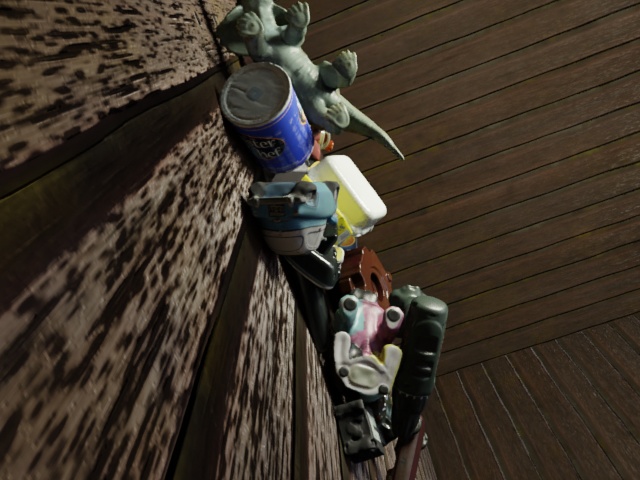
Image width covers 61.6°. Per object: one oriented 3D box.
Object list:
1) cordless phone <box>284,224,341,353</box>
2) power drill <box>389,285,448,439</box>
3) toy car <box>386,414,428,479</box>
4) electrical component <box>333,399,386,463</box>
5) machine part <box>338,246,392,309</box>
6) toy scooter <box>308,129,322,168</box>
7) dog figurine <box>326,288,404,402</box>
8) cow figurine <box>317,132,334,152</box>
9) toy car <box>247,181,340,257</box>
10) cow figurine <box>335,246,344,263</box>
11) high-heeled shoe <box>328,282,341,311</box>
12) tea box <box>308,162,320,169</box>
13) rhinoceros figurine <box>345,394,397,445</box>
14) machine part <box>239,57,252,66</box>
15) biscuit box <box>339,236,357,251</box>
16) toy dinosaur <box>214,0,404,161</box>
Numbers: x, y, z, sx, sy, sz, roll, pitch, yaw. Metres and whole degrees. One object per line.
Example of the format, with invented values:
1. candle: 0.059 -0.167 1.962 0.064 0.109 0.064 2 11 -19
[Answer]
1. cordless phone: -0.003 0.071 0.847 0.146 0.089 0.184 -82 163 -78
2. power drill: 0.148 0.182 0.905 0.207 0.086 0.231 -68 169 -70
3. toy car: 0.142 0.395 0.920 0.089 0.053 0.202 67 37 -49
4. electrical component: 0.063 0.285 0.795 0.119 0.048 0.075 60 12 -61
5. machine part: 0.098 0.100 1.075 0.179 0.056 0.179 46 32 -41
6. toy scooter: -0.037 -0.234 0.999 0.183 0.135 0.075 50 2 -25
7. dog figurine: 0.065 0.169 0.899 0.219 0.108 0.191 108 -9 -76
8. cow figurine: -0.031 -0.233 1.137 0.195 0.127 0.085 -127 -133 -64
9. toy car: -0.033 -0.029 0.719 0.161 0.109 0.102 -32 120 -75
10. cow figurine: 0.000 -0.004 1.042 0.098 0.068 0.167 90 -10 -57
11. high-heeled shoe: 0.046 0.154 1.115 0.248 0.086 0.145 52 40 -5
12. tea box: 0.012 -0.101 1.143 0.169 0.068 0.098 27 32 -31
13. rhinoceros figurine: 0.089 0.294 0.932 0.190 0.073 0.112 66 17 -46
14. machine part: -0.117 -0.388 1.167 0.201 0.087 0.201 62 10 -45
15. biscuit box: 0.061 0.001 1.355 0.059 0.063 0.202 -97 -177 -59
16. toy dinosaur: -0.031 -0.267 0.881 0.404 0.131 0.192 52 -6 -9
